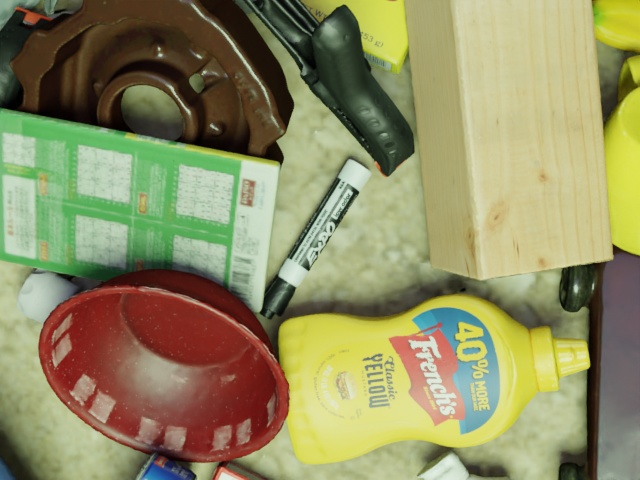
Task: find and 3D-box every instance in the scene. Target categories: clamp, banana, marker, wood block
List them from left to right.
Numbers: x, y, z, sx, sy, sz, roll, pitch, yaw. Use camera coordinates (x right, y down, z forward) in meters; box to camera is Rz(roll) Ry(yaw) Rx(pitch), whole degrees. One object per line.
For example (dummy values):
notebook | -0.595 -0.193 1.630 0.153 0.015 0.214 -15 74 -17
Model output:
clamp | -0.219 -0.069 0.704 0.039 0.120 0.171 25 66 -10
marker | -0.005 0.001 0.719 0.020 0.020 0.121 32 88 3
clamp | 0.002 -0.111 0.654 0.036 0.209 0.165 -42 56 0
wood block | 0.114 -0.087 0.660 0.090 0.091 0.206 -8 96 -14
banana | 0.251 -0.126 0.695 0.197 0.069 0.037 11 126 -5

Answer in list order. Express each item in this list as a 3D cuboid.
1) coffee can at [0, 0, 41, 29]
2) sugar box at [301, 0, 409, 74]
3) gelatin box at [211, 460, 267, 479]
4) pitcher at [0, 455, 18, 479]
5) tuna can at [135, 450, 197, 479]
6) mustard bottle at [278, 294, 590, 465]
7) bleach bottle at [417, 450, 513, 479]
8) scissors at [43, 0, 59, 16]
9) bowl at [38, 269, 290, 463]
coffee can | -0.254 -0.212 0.698 0.103 0.103 0.140 -29 86 0
sugar box | 0.049 -0.210 0.715 0.093 0.048 0.176 25 90 2
gelatin box | -0.041 0.198 0.706 0.089 0.030 0.073 24 90 3
pitcher | -0.202 0.238 0.638 0.149 0.145 0.243 -32 100 -20
tuna can | -0.112 0.180 0.681 0.034 0.086 0.086 28 88 1
mustard bottle | 0.073 0.085 0.679 0.192 0.058 0.096 -9 82 11
bleach bottle | 0.155 0.240 0.681 0.102 0.068 0.251 -37 84 0
scissors | -0.178 -0.228 0.701 0.096 0.016 0.201 10 61 15
bowl | -0.093 0.071 0.677 0.162 0.162 0.055 7 43 8
